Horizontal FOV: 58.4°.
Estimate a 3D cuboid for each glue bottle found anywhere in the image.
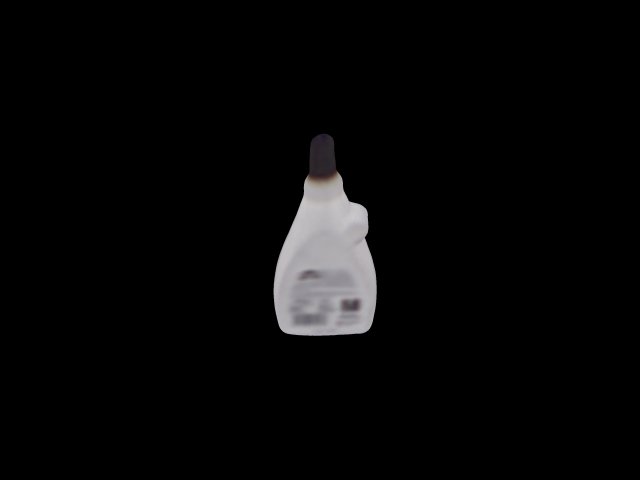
[{"bbox_3d":[0.004,0.001,0.400,0.078,0.173,0.037,0,43,0],"label":"glue bottle"}]
